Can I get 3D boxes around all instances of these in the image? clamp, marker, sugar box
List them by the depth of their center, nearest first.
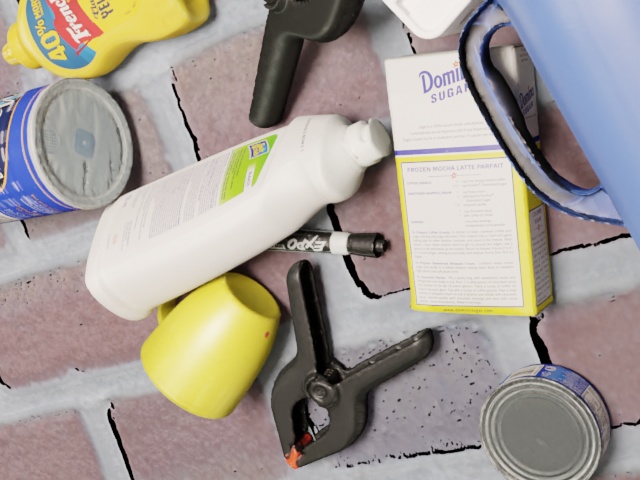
[{"bbox_3d":[-0.027,-0.179,0.712,0.210,0.036,0.164,-26,88,61],"label":"clamp"},{"bbox_3d":[0.101,-0.039,0.715,0.093,0.048,0.176,0,100,30],"label":"sugar box"},{"bbox_3d":[-0.005,0.001,0.802,0.121,0.020,0.020,4,106,29],"label":"marker"},{"bbox_3d":[0.001,0.099,0.815,0.120,0.039,0.172,40,120,15],"label":"clamp"}]

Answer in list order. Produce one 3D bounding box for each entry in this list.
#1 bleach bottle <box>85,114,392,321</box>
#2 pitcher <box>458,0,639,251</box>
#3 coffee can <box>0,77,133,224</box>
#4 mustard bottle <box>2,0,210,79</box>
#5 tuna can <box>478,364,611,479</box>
[{"bbox_3d":[-0.059,-0.024,0.782,0.251,0.102,0.068,-22,135,32],"label":"bleach bottle"},{"bbox_3d":[0.197,-0.068,0.605,0.243,0.144,0.149,63,164,-3],"label":"pitcher"},{"bbox_3d":[-0.236,-0.068,0.861,0.141,0.102,0.103,-7,100,35],"label":"coffee can"},{"bbox_3d":[-0.179,-0.178,0.829,0.192,0.058,0.096,-19,96,33],"label":"mustard bottle"},{"bbox_3d":[0.156,0.130,0.737,0.086,0.033,0.086,9,108,28],"label":"tuna can"}]
